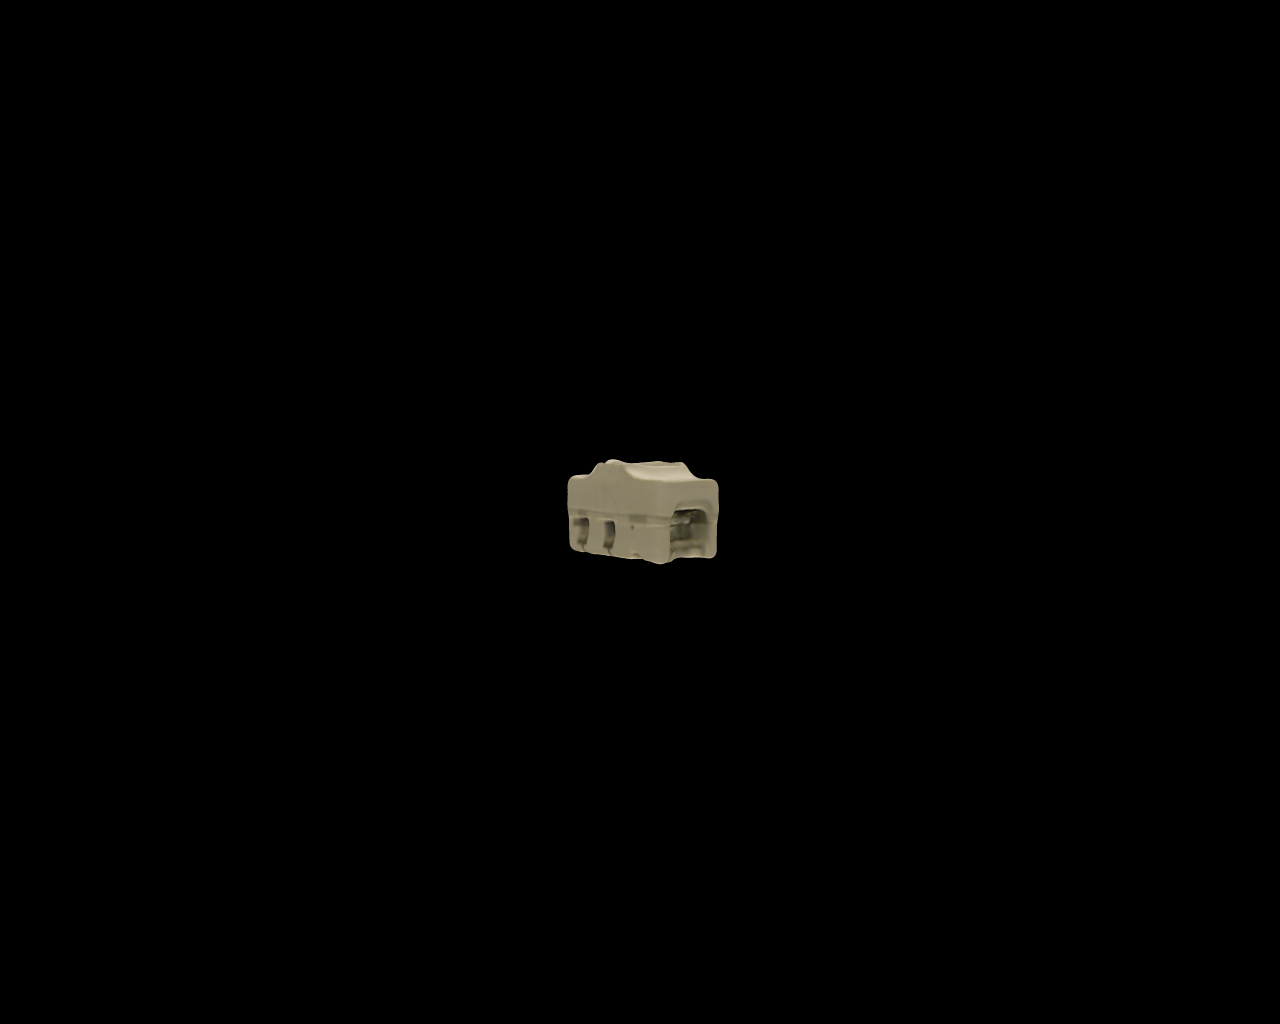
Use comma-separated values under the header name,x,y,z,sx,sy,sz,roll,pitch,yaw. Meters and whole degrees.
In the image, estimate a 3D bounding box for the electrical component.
name,x,y,z,sx,sy,sz,roll,pitch,yaw
electrical component,0.001,-0.003,0.650,0.050,0.055,0.089,-4,6,-39
